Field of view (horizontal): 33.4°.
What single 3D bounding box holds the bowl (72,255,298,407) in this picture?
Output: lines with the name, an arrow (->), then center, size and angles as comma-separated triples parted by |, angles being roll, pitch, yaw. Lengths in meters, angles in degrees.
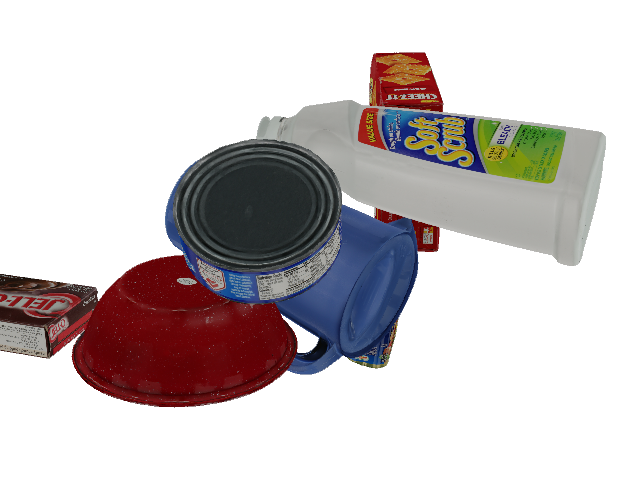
bowl -> -0.096, 0.053, 0.759 | 0.162, 0.055, 0.162 | 1, 23, -1

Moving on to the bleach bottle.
bleach bottle -> 0.071, -0.053, 0.771 | 0.251, 0.068, 0.102 | 11, 43, 17

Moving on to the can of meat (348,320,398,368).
can of meat -> 0.066, 0.092, 1.275 | 0.057, 0.084, 0.102 | 12, 26, 8

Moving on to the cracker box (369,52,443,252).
cracker box -> 0.091, -0.104, 1.179 | 0.072, 0.164, 0.213 | -1, 24, 2

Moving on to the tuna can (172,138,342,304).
tuna can -> -0.031, -0.010, 0.550 | 0.086, 0.086, 0.034 | 0, -37, 3

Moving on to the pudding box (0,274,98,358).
pudding box -> -0.276, 0.068, 0.988 | 0.114, 0.039, 0.090 | 5, 20, 18

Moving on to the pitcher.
pitcher -> -0.039, 0.015, 1.052 | 0.243, 0.145, 0.149 | 27, 28, 27
